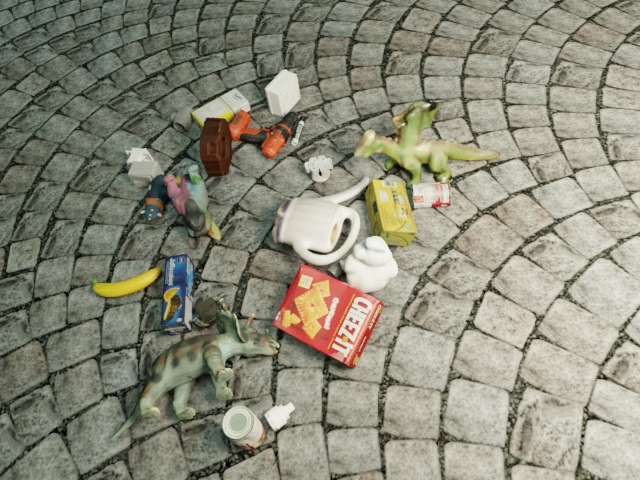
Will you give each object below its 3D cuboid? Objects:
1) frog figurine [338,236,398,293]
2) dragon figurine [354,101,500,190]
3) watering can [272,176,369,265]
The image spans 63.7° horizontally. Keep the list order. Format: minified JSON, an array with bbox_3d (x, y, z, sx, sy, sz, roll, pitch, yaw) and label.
[{"bbox_3d":[0.126,0.059,1.229,0.137,0.157,0.125,15,67,-16],"label":"frog figurine"},{"bbox_3d":[0.292,-0.270,1.397,0.410,0.237,0.125,-14,50,1],"label":"dragon figurine"},{"bbox_3d":[0.004,-0.070,1.384,0.225,0.101,0.356,11,46,13],"label":"watering can"}]
